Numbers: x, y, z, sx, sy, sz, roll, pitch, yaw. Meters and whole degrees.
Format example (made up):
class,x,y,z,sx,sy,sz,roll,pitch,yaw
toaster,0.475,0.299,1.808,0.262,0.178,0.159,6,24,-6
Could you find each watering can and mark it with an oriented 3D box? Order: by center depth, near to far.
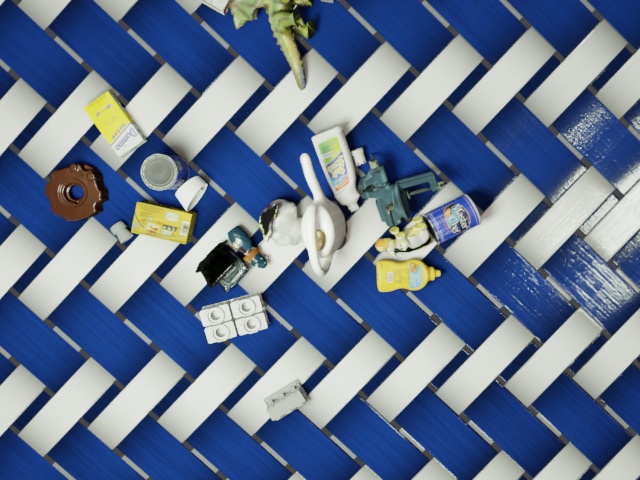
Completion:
class,x,y,z,sx,sy,sz,roll,pitch,yaw
watering can,0.004,-0.074,1.477,0.104,0.226,0.346,-3,95,18

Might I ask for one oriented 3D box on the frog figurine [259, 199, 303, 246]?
class,x,y,z,sx,sy,sz,roll,pitch,yaw
frog figurine,-0.097,-0.048,1.550,0.159,0.123,0.138,11,86,-37

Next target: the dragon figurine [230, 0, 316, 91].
class,x,y,z,sx,sy,sz,roll,pitch,yaw
dragon figurine,-0.146,-0.650,1.493,0.243,0.124,0.402,14,118,22
